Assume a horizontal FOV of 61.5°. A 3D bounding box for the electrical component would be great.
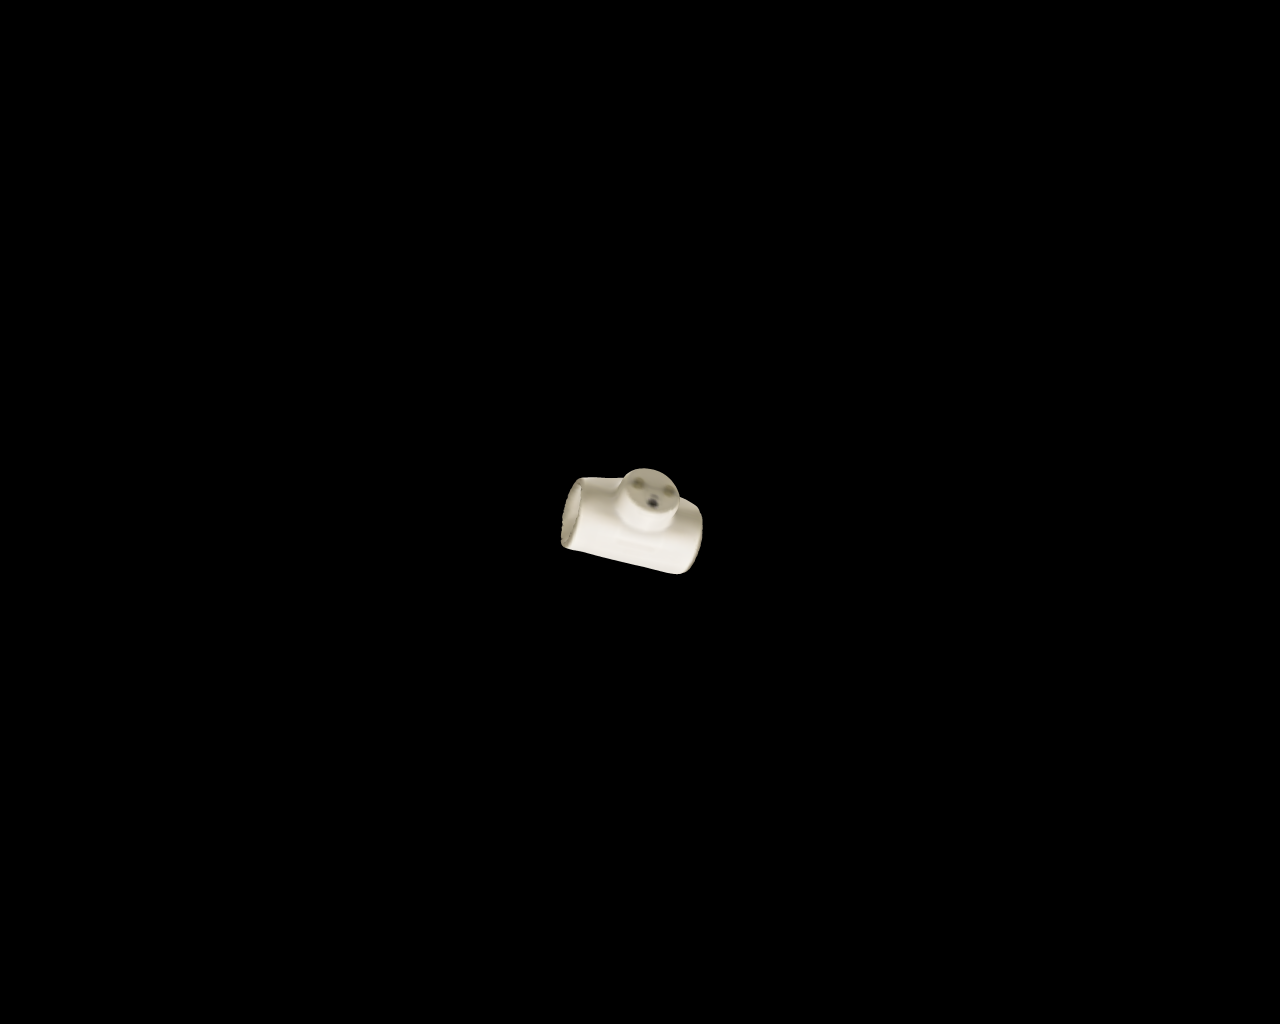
[{"bbox_3d":[0.001,-0.003,0.650,0.077,0.043,0.079,14,-43,-15],"label":"electrical component"}]
